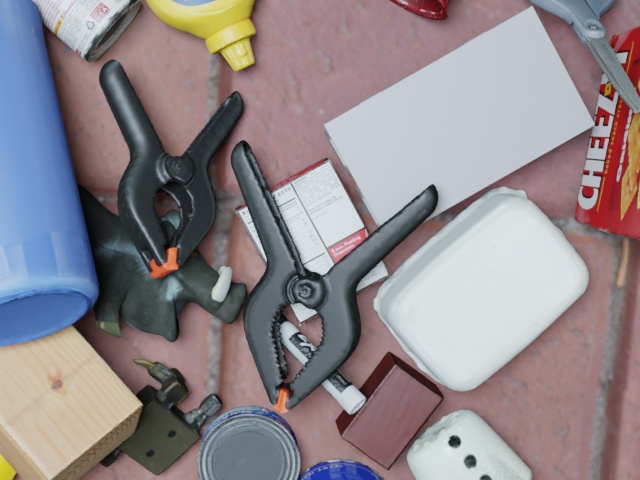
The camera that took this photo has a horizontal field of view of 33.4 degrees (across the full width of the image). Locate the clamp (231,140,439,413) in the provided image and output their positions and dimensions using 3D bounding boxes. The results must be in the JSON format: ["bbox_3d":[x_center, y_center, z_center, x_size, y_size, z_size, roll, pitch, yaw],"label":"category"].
[{"bbox_3d":[0.002,0.034,0.833,0.165,0.036,0.210,7,98,12],"label":"clamp"}]

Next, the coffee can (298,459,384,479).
[{"bbox_3d":[0.020,0.246,0.854,0.102,0.140,0.103,0,96,-3],"label":"coffee can"}]

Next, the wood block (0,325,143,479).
[{"bbox_3d":[-0.239,0.088,0.812,0.090,0.090,0.206,-39,80,-27],"label":"wood block"}]

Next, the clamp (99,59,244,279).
[{"bbox_3d":[-0.108,-0.055,0.831,0.120,0.039,0.171,-1,77,-26],"label":"clamp"}]

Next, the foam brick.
[{"bbox_3d":[0.057,0.142,0.889,0.051,0.053,0.078,37,94,-6],"label":"foam brick"}]

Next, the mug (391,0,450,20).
[{"bbox_3d":[0.072,-0.237,0.839,0.117,0.093,0.081,31,89,27],"label":"mug"}]

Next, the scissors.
[{"bbox_3d":[0.220,-0.166,0.820,0.096,0.202,0.016,-14,139,-22],"label":"scissors"}]

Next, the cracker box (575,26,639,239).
[{"bbox_3d":[0.260,-0.079,0.795,0.072,0.213,0.164,11,95,-2],"label":"cracker box"}]

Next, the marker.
[{"bbox_3d":[-0.010,0.094,0.873,0.020,0.020,0.121,-46,69,2],"label":"marker"}]

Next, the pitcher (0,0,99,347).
[{"bbox_3d":[-0.243,-0.055,0.751,0.149,0.145,0.243,-9,67,-29],"label":"pitcher"}]

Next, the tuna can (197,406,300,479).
[{"bbox_3d":[-0.060,0.184,0.897,0.086,0.034,0.086,0,96,-3],"label":"tuna can"}]

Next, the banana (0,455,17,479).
[{"bbox_3d":[-0.256,0.193,0.890,0.069,0.037,0.198,22,96,-21],"label":"banana"}]

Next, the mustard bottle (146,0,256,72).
[{"bbox_3d":[-0.100,-0.223,0.840,0.096,0.058,0.191,-27,97,-13],"label":"mustard bottle"}]

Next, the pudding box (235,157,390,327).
[{"bbox_3d":[-0.006,0.001,0.879,0.090,0.039,0.113,-28,95,1],"label":"pudding box"}]

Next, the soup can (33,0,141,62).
[{"bbox_3d":[-0.199,-0.197,0.833,0.102,0.068,0.068,41,93,-6],"label":"soup can"}]
